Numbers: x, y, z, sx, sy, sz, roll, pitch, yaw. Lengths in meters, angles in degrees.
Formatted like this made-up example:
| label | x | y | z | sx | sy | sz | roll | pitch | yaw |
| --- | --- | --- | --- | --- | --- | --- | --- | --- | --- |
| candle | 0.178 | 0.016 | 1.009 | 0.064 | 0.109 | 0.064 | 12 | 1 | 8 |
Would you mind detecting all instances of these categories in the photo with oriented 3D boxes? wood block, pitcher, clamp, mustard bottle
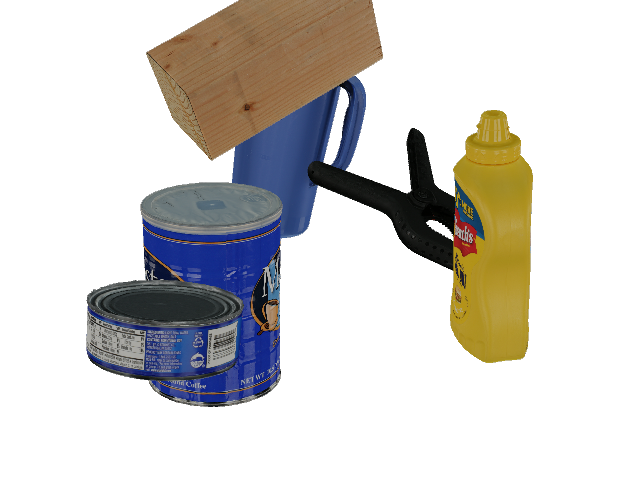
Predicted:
| label | x | y | z | sx | sy | sz | roll | pitch | yaw |
| --- | --- | --- | --- | --- | --- | --- | --- | --- | --- |
| wood block | -0.052 | -0.182 | 1.050 | 0.206 | 0.091 | 0.090 | -32 | 49 | -13 |
| pitcher | -0.041 | -0.127 | 1.376 | 0.144 | 0.243 | 0.149 | 2 | 23 | -18 |
| clamp | 0.095 | -0.038 | 1.155 | 0.164 | 0.210 | 0.036 | -16 | -37 | -29 |
| mustard bottle | 0.132 | -0.008 | 0.828 | 0.058 | 0.192 | 0.096 | -5 | 26 | -5 |

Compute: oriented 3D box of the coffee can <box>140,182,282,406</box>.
| label | x | y | z | sx | sy | sz | roll | pitch | yaw |
| --- | --- | --- | --- | --- | --- | --- | --- | --- | --- |
| coffee can | -0.080 | 0.038 | 0.796 | 0.103 | 0.140 | 0.103 | 1 | 20 | -1 |

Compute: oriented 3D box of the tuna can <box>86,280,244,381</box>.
| label | x | y | z | sx | sy | sz | roll | pitch | yaw |
| --- | --- | --- | --- | --- | --- | --- | --- | --- | --- |
| tuna can | -0.086 | 0.049 | 0.590 | 0.086 | 0.034 | 0.086 | 4 | 12 | -1 |
